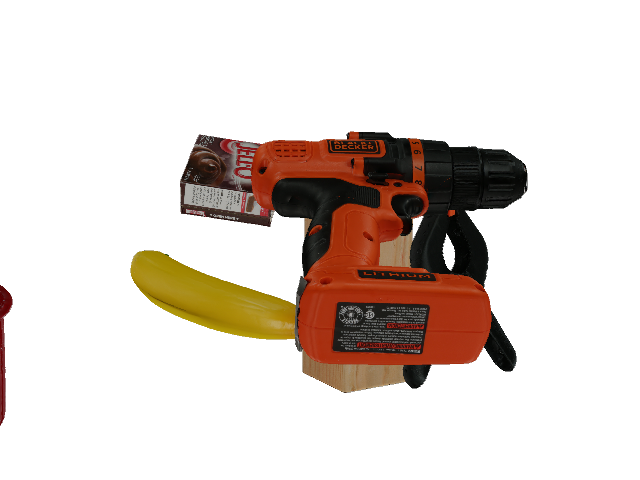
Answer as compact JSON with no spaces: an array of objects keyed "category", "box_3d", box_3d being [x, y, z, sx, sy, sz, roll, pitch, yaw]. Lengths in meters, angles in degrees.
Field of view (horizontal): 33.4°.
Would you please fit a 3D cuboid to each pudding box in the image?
[{"category":"pudding box","box_3d":[-0.083,-0.059,1.026,0.090,0.039,0.113,8,31,0]}]

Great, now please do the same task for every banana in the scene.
[{"category":"banana","box_3d":[-0.090,0.038,0.821,0.069,0.037,0.198,-16,27,-40]}]

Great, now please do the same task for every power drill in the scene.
[{"category":"power drill","box_3d":[0.050,-0.003,0.651,0.184,0.057,0.187,-1,33,-3]}]

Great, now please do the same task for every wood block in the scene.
[{"category":"wood block","box_3d":[0.040,0.052,1.181,0.090,0.206,0.091,-5,12,-33]}]

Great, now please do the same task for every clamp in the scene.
[{"category":"clamp","box_3d":[0.111,0.049,0.951,0.120,0.171,0.039,-15,1,-36]}]

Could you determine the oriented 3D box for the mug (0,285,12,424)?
[{"category":"mug","box_3d":[-0.234,0.077,0.622,0.093,0.081,0.117,12,22,19]}]
